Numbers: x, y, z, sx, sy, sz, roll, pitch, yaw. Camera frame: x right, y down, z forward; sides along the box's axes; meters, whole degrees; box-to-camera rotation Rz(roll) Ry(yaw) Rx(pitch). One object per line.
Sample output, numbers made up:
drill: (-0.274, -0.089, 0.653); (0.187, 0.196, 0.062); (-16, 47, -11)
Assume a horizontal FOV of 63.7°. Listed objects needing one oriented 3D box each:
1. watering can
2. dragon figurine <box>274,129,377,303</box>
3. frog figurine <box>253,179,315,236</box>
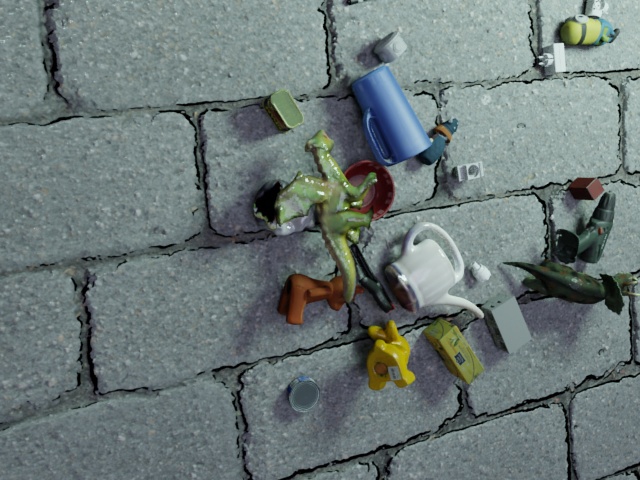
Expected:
watering can: (0.313, 0.123, 1.419); (0.226, 0.345, 0.104); (-32, -168, -12)
dragon figurine: (0.004, -0.062, 1.234); (0.122, 0.242, 0.412); (174, -75, -71)
frog figurine: (-0.085, -0.079, 1.293); (0.122, 0.159, 0.139); (-13, -102, 32)
